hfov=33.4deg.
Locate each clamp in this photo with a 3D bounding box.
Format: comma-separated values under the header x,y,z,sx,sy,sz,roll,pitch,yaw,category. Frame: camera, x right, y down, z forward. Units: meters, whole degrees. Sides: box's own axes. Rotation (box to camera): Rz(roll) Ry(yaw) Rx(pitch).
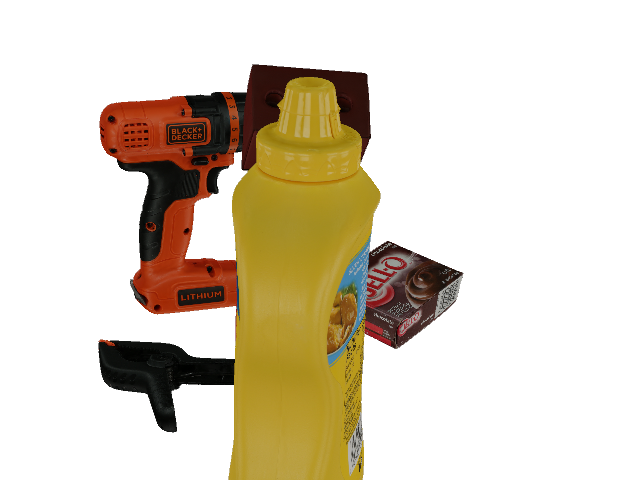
x,y,z,sx,sy,sz,roll,pitch,yaw,category
-0.162,0.139,1.086,0.210,0.036,0.164,9,17,33,clamp

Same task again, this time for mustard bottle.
x,y,z,sx,sy,sz,roll,pitch,yaw,category
-0.007,0.028,0.441,0.058,0.192,0.096,8,25,11,mustard bottle

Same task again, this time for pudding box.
x,y,z,sx,sy,sz,roll,pitch,yaw,category
0.067,0.049,1.007,0.090,0.039,0.113,25,33,29,pudding box

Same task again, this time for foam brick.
x,y,z,sx,sy,sz,roll,pitch,yaw,category
-0.011,-0.078,0.699,0.078,0.053,0.051,2,-26,-9,foam brick

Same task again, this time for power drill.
x,y,z,sx,sy,sz,roll,pitch,yaw,category
-0.096,-0.036,0.923,0.184,0.188,0.057,-5,20,-19,power drill
